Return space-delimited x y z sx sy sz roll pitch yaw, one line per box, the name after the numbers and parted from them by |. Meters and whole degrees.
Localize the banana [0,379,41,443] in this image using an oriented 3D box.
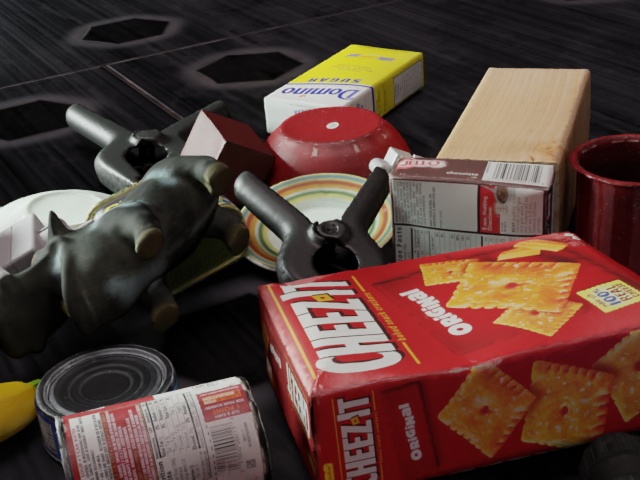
-0.245 0.121 0.613 0.197 0.037 0.070 -16 -10 -25 | banana

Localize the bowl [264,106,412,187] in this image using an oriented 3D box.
0.011 -0.078 0.946 0.162 0.055 0.162 -4 27 2 | bowl

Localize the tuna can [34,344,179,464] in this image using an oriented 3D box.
-0.126 0.098 0.641 0.086 0.034 0.086 -4 27 2 | tuna can

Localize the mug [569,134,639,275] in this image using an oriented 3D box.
0.222 -0.027 0.778 0.093 0.081 0.117 -13 28 -15 | mug

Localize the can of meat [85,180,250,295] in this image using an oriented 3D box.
-0.115 -0.006 0.809 0.102 0.057 0.084 -29 37 -18 | can of meat

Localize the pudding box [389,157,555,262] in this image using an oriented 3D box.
0.107 -0.009 0.753 0.114 0.090 0.039 6 30 19 | pudding box

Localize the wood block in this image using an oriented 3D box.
0.159 -0.063 0.853 0.091 0.090 0.205 5 29 18 | wood block

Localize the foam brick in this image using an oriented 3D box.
-0.081 -0.071 0.927 0.051 0.053 0.078 17 20 -30 | foam brick

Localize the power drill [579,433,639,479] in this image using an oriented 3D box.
0.083 0.148 0.481 0.187 0.057 0.184 -4 21 4 | power drill

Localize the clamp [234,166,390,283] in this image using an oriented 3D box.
-0.005 0.001 0.769 0.120 0.039 0.171 -2 39 1 | clamp

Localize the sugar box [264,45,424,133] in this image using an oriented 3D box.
0.028 -0.155 1.107 0.093 0.048 0.175 12 30 29 | sugar box

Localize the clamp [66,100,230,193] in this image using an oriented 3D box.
-0.173 -0.086 1.011 0.164 0.036 0.210 0 29 0 | clamp

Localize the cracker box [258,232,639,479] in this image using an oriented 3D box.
0.082 0.061 0.619 0.213 0.072 0.164 -10 19 -10 | cracker box

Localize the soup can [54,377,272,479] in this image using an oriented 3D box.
-0.083 0.115 0.563 0.102 0.068 0.068 -12 27 -14 | soup can
